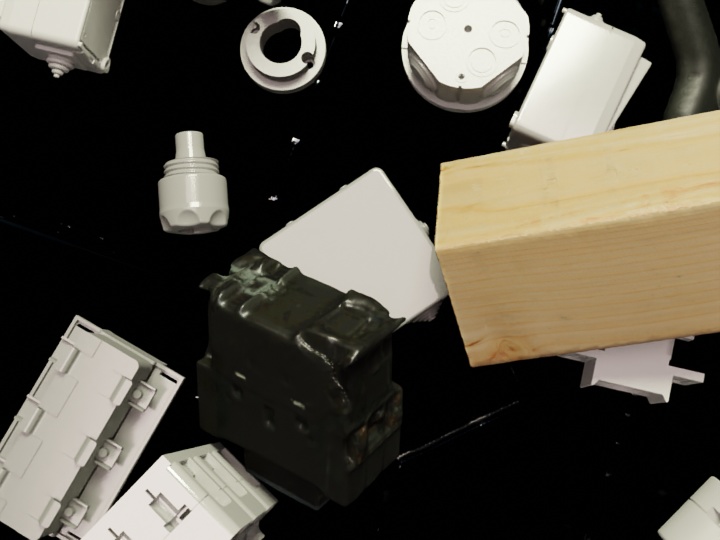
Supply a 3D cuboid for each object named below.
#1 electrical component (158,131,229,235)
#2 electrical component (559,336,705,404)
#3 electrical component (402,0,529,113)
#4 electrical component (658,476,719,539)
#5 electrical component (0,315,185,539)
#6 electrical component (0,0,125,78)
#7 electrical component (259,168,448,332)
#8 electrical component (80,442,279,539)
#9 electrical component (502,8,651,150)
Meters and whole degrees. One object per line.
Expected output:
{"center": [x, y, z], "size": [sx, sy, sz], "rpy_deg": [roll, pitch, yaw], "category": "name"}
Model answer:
{"center": [-0.105, -0.055, 0.673], "size": [0.043, 0.043, 0.062], "rpy_deg": [-5, 83, 2], "category": "electrical component"}
{"center": [0.165, 0.045, 0.652], "size": [0.081, 0.042, 0.063], "rpy_deg": [13, 81, 3], "category": "electrical component"}
{"center": [0.066, -0.142, 0.670], "size": [0.080, 0.051, 0.080], "rpy_deg": [0, 84, 3], "category": "electrical component"}
{"center": [0.210, 0.158, 0.631], "size": [0.047, 0.055, 0.055], "rpy_deg": [-42, 84, 1], "category": "electrical component"}
{"center": [-0.173, 0.098, 0.650], "size": [0.079, 0.063, 0.121], "rpy_deg": [29, 86, 5], "category": "electrical component"}
{"center": [-0.188, -0.169, 0.680], "size": [0.061, 0.061, 0.096], "rpy_deg": [14, 85, 4], "category": "electrical component"}
{"center": [0.000, 0.000, 0.660], "size": [0.100, 0.048, 0.099], "rpy_deg": [-34, 84, -1], "category": "electrical component"}
{"center": [-0.101, 0.152, 0.597], "size": [0.062, 0.150, 0.089], "rpy_deg": [44, 88, 7], "category": "electrical component"}
{"center": [0.136, -0.110, 0.658], "size": [0.061, 0.061, 0.096], "rpy_deg": [25, 86, 5], "category": "electrical component"}
